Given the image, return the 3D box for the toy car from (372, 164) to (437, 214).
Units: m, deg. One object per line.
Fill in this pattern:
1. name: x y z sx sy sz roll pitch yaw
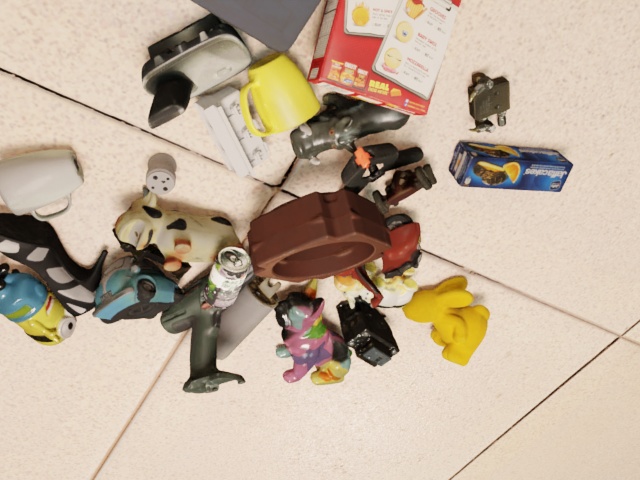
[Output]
1. toy car: 0.135 -0.087 0.855 0.089 0.202 0.053 -26 90 19

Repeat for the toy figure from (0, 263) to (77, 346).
1. toy figure: -0.497 0.114 0.923 0.089 0.082 0.180 -1 143 28

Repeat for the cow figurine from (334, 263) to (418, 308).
1. cow figurine: 0.102 0.097 1.058 0.167 0.068 0.098 3 135 -13

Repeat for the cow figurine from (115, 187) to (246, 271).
1. cow figurine: -0.231 -0.015 0.872 0.195 0.127 0.085 7 132 -36

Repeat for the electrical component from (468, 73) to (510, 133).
1. electrical component: 0.269 -0.218 0.863 0.078 0.045 0.102 -12 129 -2

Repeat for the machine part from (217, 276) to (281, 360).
1. machine part: -0.159 0.150 1.031 0.079 0.079 0.243 30 117 -30

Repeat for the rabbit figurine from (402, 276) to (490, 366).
1. rabbit figurine: 0.258 0.156 1.111 0.173 0.122 0.162 28 115 -8

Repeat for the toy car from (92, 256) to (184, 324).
1. toy car: -0.314 0.077 0.918 0.109 0.103 0.161 -31 165 20

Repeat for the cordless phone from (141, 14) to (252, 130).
1. cordless phone: -0.160 -0.209 0.686 0.147 0.184 0.088 -25 124 7

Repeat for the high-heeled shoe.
1. high-heeled shoe: -0.463 0.047 0.869 0.248 0.086 0.145 22 111 -39

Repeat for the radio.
1. radio: -0.108 -0.340 0.656 0.229 0.073 0.131 23 110 -25

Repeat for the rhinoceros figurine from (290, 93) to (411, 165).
1. rhinoceros figurine: 0.046 -0.172 0.808 0.190 0.112 0.073 -20 131 -8

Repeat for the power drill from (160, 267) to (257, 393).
1. power drill: -0.185 0.154 0.945 0.232 0.207 0.086 -25 156 25

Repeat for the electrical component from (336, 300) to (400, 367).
1. electrical component: 0.098 0.188 1.081 0.114 0.134 0.058 33 115 -34

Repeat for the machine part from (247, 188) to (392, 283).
1. machine part: -0.002 -0.003 0.882 0.201 0.087 0.201 -21 159 28

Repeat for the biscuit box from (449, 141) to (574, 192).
1. biscuit box: 0.333 -0.126 0.938 0.203 0.059 0.062 1 127 -14

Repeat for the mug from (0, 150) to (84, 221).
1. mug: -0.405 -0.082 0.795 0.107 0.081 0.109 -21 123 -8

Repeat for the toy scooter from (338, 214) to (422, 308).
1. toy scooter: 0.112 0.042 0.971 0.184 0.135 0.075 -27 158 11

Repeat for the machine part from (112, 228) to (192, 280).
1. machine part: -0.285 0.023 0.912 0.138 0.084 0.039 35 87 -41

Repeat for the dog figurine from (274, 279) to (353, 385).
1. dog figurine: -0.006 0.180 1.072 0.191 0.109 0.219 6 123 -16
